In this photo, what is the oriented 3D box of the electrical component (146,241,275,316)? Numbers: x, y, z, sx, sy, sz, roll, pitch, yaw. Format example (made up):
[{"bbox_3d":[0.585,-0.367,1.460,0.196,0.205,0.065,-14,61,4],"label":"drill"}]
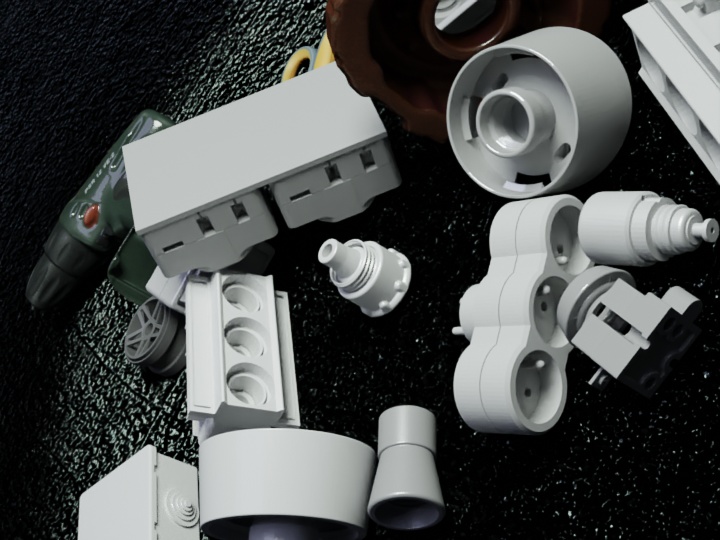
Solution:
[{"bbox_3d":[-0.114,-0.005,0.857,0.061,0.062,0.096,26,87,54],"label":"electrical component"}]

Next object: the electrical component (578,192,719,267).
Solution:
[{"bbox_3d":[0.153,-0.022,0.573,0.078,0.040,0.040,4,69,51],"label":"electrical component"}]

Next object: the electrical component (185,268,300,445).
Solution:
[{"bbox_3d":[-0.091,0.065,0.777,0.121,0.079,0.063,-99,30,-41],"label":"electrical component"}]

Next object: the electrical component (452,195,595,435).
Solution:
[{"bbox_3d":[0.083,0.025,0.613,0.074,0.052,0.138,-6,61,48],"label":"electrical component"}]

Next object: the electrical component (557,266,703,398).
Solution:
[{"bbox_3d":[0.135,0.029,0.555,0.066,0.048,0.055,-54,44,7],"label":"electrical component"}]

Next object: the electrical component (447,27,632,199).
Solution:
[{"bbox_3d":[0.104,-0.092,0.641,0.099,0.064,0.099,15,114,37],"label":"electrical component"}]

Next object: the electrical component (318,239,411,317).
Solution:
[{"bbox_3d":[0.000,0.000,0.719,0.048,0.062,0.048,-29,46,35],"label":"electrical component"}]

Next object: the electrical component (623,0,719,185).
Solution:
[{"bbox_3d":[0.193,-0.098,0.558,0.063,0.078,0.121,-25,44,8],"label":"electrical component"}]

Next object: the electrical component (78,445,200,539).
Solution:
[{"bbox_3d":[-0.161,0.191,0.787,0.100,0.048,0.099,-37,42,27],"label":"electrical component"}]

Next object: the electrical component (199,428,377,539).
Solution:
[{"bbox_3d":[-0.044,0.139,0.642,0.108,0.108,0.060,-21,57,40],"label":"electrical component"}]

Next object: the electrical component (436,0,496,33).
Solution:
[{"bbox_3d":[0.059,-0.213,0.789,0.121,0.079,0.063,-36,23,29],"label":"electrical component"}]

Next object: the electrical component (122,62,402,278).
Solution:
[{"bbox_3d":[-0.073,-0.074,0.798,0.186,0.060,0.105,-22,43,0],"label":"electrical component"}]

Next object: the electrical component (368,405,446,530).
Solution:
[{"bbox_3d":[0.028,0.113,0.628,0.044,0.044,0.065,-30,40,34],"label":"electrical component"}]
